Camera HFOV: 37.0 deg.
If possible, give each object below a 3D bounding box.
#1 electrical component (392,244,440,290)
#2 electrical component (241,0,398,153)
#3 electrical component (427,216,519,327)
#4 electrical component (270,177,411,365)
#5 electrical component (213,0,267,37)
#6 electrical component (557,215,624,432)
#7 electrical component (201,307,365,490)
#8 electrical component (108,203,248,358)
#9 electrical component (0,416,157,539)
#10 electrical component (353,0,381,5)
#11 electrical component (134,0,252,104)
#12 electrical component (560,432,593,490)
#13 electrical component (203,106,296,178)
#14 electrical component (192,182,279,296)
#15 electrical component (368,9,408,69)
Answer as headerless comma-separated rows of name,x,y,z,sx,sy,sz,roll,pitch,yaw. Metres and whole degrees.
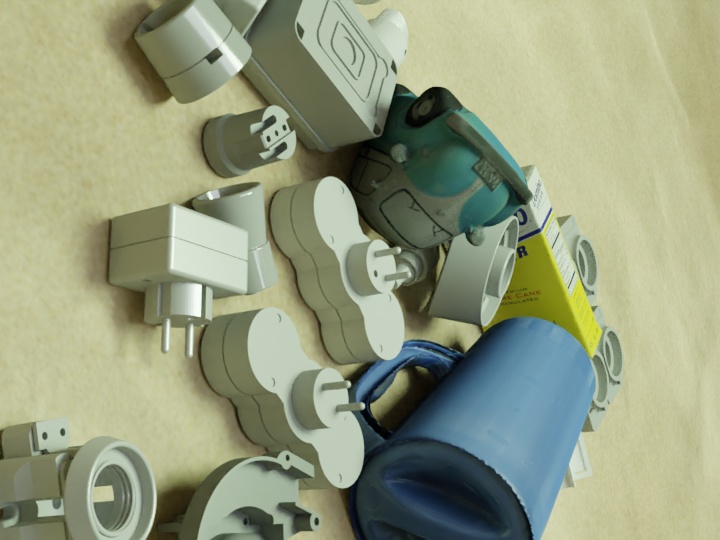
electrical component,0.037,-0.005,0.831,0.061,0.035,0.035,-47,120,-49
electrical component,-0.030,-0.144,0.744,0.113,0.057,0.078,48,44,-40
electrical component,0.086,-0.005,0.848,0.099,0.064,0.099,17,90,-72
electrical component,0.000,0.000,0.736,0.052,0.074,0.138,-50,123,-50
electrical component,-0.088,-0.195,0.674,0.077,0.047,0.065,33,61,-12
electrical component,0.197,0.052,1.038,0.105,0.060,0.186,-39,114,-54
electrical component,-0.032,0.080,0.664,0.138,0.074,0.052,59,38,-29
electrical component,-0.101,0.010,0.602,0.066,0.047,0.076,20,65,-54
electrical component,-0.134,0.109,0.508,0.058,0.057,0.078,0,81,-66
electrical component,-0.023,-0.248,0.787,0.138,0.052,0.073,50,43,-38
electrical component,-0.100,-0.134,0.637,0.047,0.055,0.055,54,41,-29
electrical component,0.155,0.163,0.933,0.064,0.081,0.042,-85,159,-78
electrical component,-0.069,-0.082,0.677,0.040,0.046,0.040,22,64,-53
electrical component,-0.074,-0.017,0.659,0.044,0.044,0.065,-34,115,-55
electrical component,0.013,-0.170,0.831,0.043,0.043,0.081,64,36,-24
